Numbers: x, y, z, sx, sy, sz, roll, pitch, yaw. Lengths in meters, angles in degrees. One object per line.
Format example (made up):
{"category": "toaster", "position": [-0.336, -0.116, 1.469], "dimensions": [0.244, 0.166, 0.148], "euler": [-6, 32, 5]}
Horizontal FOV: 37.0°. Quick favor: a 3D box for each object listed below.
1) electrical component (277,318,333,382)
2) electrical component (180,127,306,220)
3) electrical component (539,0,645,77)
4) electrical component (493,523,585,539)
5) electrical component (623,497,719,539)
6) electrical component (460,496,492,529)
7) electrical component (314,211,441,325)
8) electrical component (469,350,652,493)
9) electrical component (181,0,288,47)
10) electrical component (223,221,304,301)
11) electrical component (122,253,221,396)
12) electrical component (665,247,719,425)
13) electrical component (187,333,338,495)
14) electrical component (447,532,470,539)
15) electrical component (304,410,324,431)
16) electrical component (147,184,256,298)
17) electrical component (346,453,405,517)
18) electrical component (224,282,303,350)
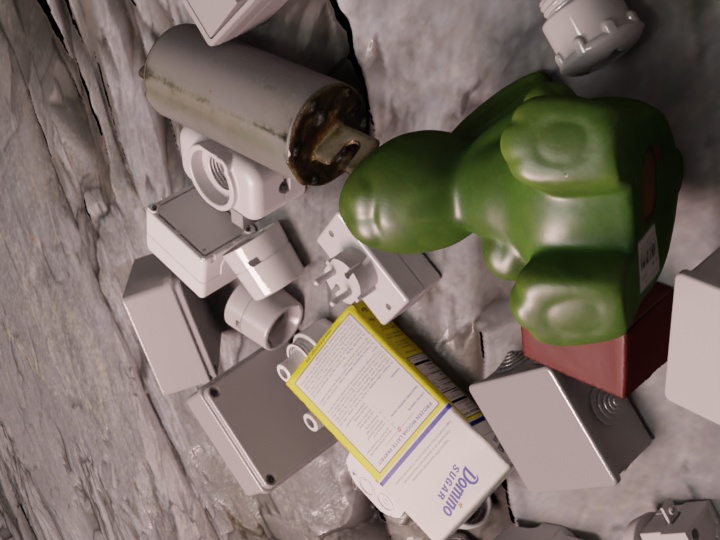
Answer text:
{"category": "electrical component", "position": [-0.042, 0.072, 0.911], "dimensions": [0.043, 0.062, 0.043], "euler": [33, 141, 32]}
{"category": "electrical component", "position": [-0.096, -0.085, 0.852], "dimensions": [0.095, 0.059, 0.053], "euler": [34, 141, 31]}
{"category": "electrical component", "position": [0.113, -0.134, 0.554], "dimensions": [0.062, 0.048, 0.048], "euler": [62, 147, 5]}
{"category": "electrical component", "position": [0.139, 0.230, 0.817], "dimensions": [0.089, 0.056, 0.050], "euler": [-5, 114, 54]}
{"category": "electrical component", "position": [0.206, 0.180, 0.699], "dimensions": [0.055, 0.048, 0.066], "euler": [-22, 100, 49]}
{"category": "electrical component", "position": [0.081, 0.193, 0.878], "dimensions": [0.040, 0.040, 0.046], "euler": [54, 153, 5]}
{"category": "electrical component", "position": [0.000, 0.000, 0.784], "dimensions": [0.083, 0.076, 0.047], "euler": [52, 147, 7]}
{"category": "electrical component", "position": [0.134, 0.096, 0.717], "dimensions": [0.099, 0.048, 0.100], "euler": [59, 147, -4]}
{"category": "electrical component", "position": [-0.090, -0.200, 0.744], "dimensions": [0.061, 0.061, 0.096], "euler": [59, 147, -4]}
{"category": "electrical component", "position": [-0.080, -0.007, 0.902], "dimensions": [0.055, 0.055, 0.047], "euler": [-19, 105, 56]}
{"category": "electrical component", "position": [-0.177, 0.046, 1.024], "dimensions": [0.108, 0.056, 0.108], "euler": [-103, -5, -68]}
{"category": "electrical component", "position": [0.214, 0.041, 0.566], "dimensions": [0.100, 0.048, 0.099], "euler": [27, 137, 38]}
{"category": "electrical component", "position": [-0.080, 0.128, 0.966], "dimensions": [0.108, 0.109, 0.056], "euler": [57, 150, 0]}
{"category": "electrical component", "position": [0.085, 0.258, 0.931], "dimensions": [0.035, 0.035, 0.061], "euler": [25, 138, 39]}
{"category": "electrical component", "position": [-0.020, 0.114, 0.919], "dimensions": [0.048, 0.062, 0.048], "euler": [33, 140, 32]}
{"category": "electrical component", "position": [-0.147, -0.030, 0.962], "dimensions": [0.096, 0.062, 0.061], "euler": [40, 144, 24]}
{"category": "electrical component", "position": [0.032, 0.163, 0.904], "dimensions": [0.080, 0.051, 0.080], "euler": [32, 140, 32]}
{"category": "electrical component", "position": [-0.083, 0.038, 0.944], "dimensions": [0.047, 0.055, 0.055], "euler": [34, 141, 25]}
